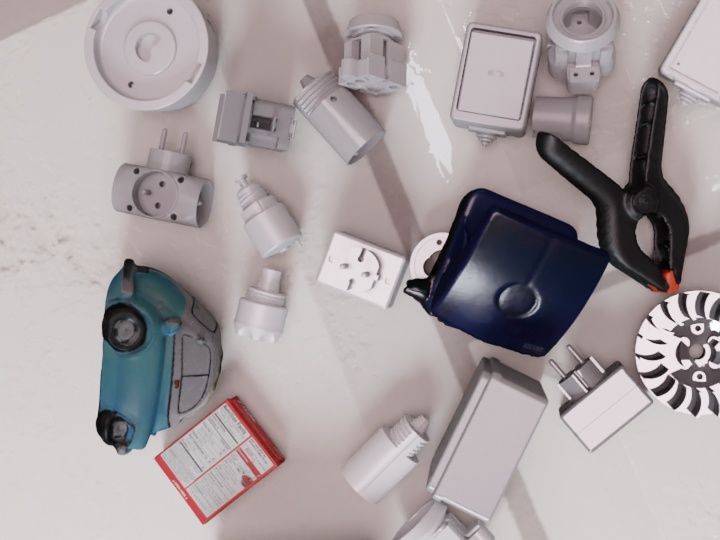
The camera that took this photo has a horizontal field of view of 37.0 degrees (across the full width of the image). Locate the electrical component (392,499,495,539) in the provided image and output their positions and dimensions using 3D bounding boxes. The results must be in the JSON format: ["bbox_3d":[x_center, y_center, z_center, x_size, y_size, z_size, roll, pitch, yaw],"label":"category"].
[{"bbox_3d":[0.064,0.229,0.894,0.078,0.058,0.057,-44,88,7],"label":"electrical component"}]

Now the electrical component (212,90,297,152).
[{"bbox_3d":[-0.088,-0.124,0.907,0.064,0.081,0.042,11,93,-14],"label":"electrical component"}]

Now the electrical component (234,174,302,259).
[{"bbox_3d":[-0.082,-0.046,0.921,0.040,0.040,0.078,-32,86,8],"label":"electrical component"}]

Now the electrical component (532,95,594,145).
[{"bbox_3d":[0.167,-0.124,0.883,0.046,0.040,0.040,6,92,14],"label":"electrical component"}]

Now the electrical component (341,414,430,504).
[{"bbox_3d":[0.027,0.153,0.905,0.043,0.043,0.081,45,97,6],"label":"electrical component"}]

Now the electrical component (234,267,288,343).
[{"bbox_3d":[-0.082,0.029,0.921,0.043,0.043,0.062,14,91,8],"label":"electrical component"}]

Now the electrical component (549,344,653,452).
[{"bbox_3d":[0.187,0.096,0.878,0.066,0.047,0.076,-41,85,7],"label":"electrical component"}]

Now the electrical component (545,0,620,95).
[{"bbox_3d":[0.177,-0.189,0.859,0.058,0.057,0.078,-3,69,8],"label":"electrical component"}]

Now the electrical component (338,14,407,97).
[{"bbox_3d":[0.011,-0.180,0.897,0.048,0.066,0.055,-9,76,47],"label":"electrical component"}]

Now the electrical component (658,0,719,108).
[{"bbox_3d":[0.282,-0.173,0.857,0.062,0.061,0.096,30,102,7],"label":"electrical component"}]

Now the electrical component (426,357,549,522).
[{"bbox_3d":[0.102,0.132,0.862,0.056,0.109,0.108,26,94,5],"label":"electrical component"}]

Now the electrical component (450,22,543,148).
[{"bbox_3d":[0.110,-0.148,0.880,0.062,0.061,0.096,11,93,8],"label":"electrical component"}]

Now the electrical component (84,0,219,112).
[{"bbox_3d":[-0.174,-0.187,0.922,0.108,0.060,0.108,0,91,9],"label":"electrical component"}]

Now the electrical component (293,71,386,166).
[{"bbox_3d":[-0.021,-0.133,0.909,0.043,0.043,0.081,-42,84,7],"label":"electrical component"}]

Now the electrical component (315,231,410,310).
[{"bbox_3d":[0.000,0.000,0.891,0.066,0.077,0.047,21,94,8],"label":"electrical component"}]

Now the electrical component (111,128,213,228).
[{"bbox_3d":[-0.167,-0.082,0.931,0.077,0.044,0.079,12,92,8],"label":"electrical component"}]
